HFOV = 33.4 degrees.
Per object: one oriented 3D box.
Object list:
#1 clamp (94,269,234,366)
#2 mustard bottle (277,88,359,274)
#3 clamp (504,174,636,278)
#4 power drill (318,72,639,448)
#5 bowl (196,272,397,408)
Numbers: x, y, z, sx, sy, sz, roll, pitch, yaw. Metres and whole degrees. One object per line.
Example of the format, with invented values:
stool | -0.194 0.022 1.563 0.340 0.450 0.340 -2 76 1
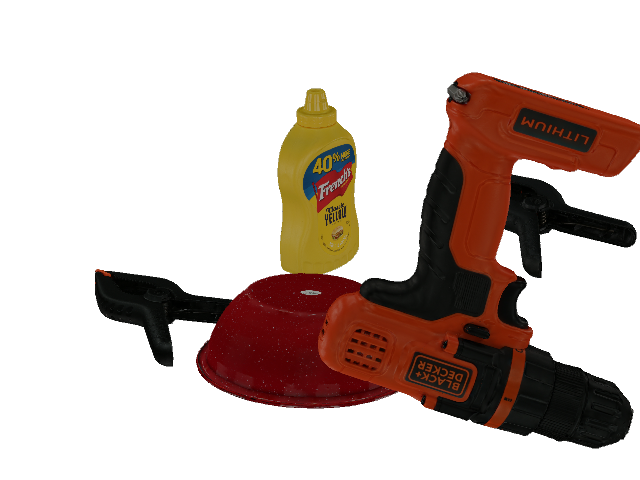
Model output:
clamp | -0.171 0.074 1.115 0.210 0.036 0.164 16 20 29
mustard bottle | -0.002 -0.064 1.109 0.096 0.192 0.058 -24 32 -39
clamp | 0.227 -0.024 1.056 0.120 0.039 0.171 -7 34 -14
power drill | 0.110 0.014 0.587 0.184 0.188 0.057 18 12 -5
bowl | -0.009 0.063 0.769 0.162 0.055 0.162 2 16 -1
